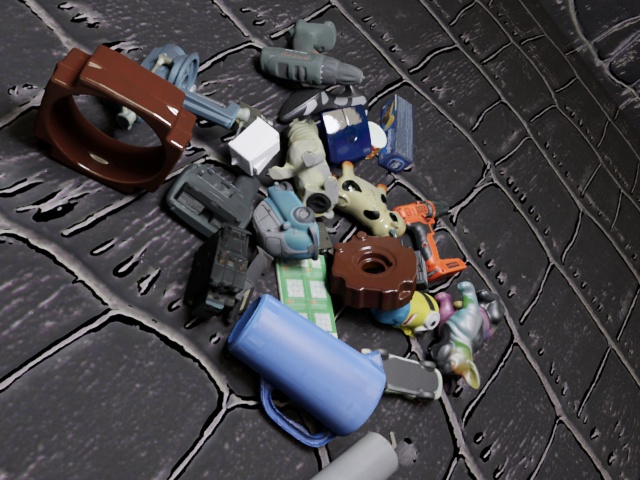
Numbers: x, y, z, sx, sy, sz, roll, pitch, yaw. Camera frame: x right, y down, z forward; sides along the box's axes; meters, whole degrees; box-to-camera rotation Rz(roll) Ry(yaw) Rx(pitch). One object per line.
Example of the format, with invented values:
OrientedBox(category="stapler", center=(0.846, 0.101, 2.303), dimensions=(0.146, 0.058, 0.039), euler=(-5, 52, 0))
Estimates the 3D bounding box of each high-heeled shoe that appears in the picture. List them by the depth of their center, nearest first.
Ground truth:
OrientedBox(category="high-heeled shoe", center=(0.014, -0.286, 1.225), dimensions=(0.249, 0.086, 0.145), euler=(-40, 126, -25))

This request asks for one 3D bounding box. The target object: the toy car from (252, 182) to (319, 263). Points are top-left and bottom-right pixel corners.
OrientedBox(category="toy car", center=(-0.071, -0.026, 0.967), dimensions=(0.103, 0.109, 0.162), euler=(-23, 55, -19))

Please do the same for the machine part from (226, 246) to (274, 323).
OrientedBox(category="machine part", center=(-0.120, 0.072, 0.904), dimensions=(0.039, 0.084, 0.139), euler=(21, 41, 4))

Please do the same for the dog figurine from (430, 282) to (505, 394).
OrientedBox(category="dog figurine", center=(0.309, 0.213, 1.126), dimensions=(0.191, 0.108, 0.219), euler=(22, 58, -29))

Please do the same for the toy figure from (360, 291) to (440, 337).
OrientedBox(category="toy figure", center=(0.163, 0.132, 1.074), dimensions=(0.180, 0.082, 0.089), euler=(19, 58, -25))

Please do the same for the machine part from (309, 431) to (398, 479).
OrientedBox(category="machine part", center=(0.045, 0.379, 0.847), dimensions=(0.243, 0.079, 0.079), euler=(-20, 79, -43))

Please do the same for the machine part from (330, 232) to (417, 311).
OrientedBox(category="machine part", center=(0.102, 0.057, 1.021), dimensions=(0.179, 0.056, 0.179), euler=(0, 40, 0))

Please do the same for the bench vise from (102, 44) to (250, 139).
OrientedBox(category="bench vise", center=(-0.245, -0.251, 0.942), dimensions=(0.241, 0.128, 0.224), euler=(22, 38, -7))

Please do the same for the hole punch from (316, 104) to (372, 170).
OrientedBox(category="hole punch", center=(0.051, -0.225, 1.164), dimensions=(0.142, 0.092, 0.116), euler=(-18, 78, -25))

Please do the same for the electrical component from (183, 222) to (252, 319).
OrientedBox(category="electrical component", center=(-0.162, 0.055, 0.847), dimensions=(0.058, 0.115, 0.134), euler=(22, 52, -24))

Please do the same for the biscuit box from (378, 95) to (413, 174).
OrientedBox(category="biscuit box", center=(0.189, -0.261, 1.327), dimensions=(0.063, 0.059, 0.203), euler=(26, 52, -26))

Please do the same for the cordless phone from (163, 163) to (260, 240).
OrientedBox(category="cordless phone", center=(-0.177, -0.090, 0.956), dimensions=(0.146, 0.089, 0.184), euler=(37, 38, -15))

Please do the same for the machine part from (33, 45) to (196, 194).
OrientedBox(category="machine part", center=(-0.305, -0.174, 0.807), dimensions=(0.201, 0.201, 0.087), euler=(29, 50, -21))

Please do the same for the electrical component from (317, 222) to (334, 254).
OrientedBox(category="electrical component", center=(-0.002, -0.003, 1.062), dimensions=(0.094, 0.021, 0.063), euler=(-8, 71, -45))

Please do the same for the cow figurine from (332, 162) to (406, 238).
OrientedBox(category="cow figurine", center=(0.105, -0.064, 1.137), dimensions=(0.195, 0.085, 0.127), euler=(32, 44, -22))

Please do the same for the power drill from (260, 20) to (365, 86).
OrientedBox(category="power drill", center=(-0.010, -0.411, 1.203), dimensions=(0.232, 0.085, 0.207), euler=(6, 50, 4))

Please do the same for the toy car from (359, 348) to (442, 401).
OrientedBox(category="toy car", center=(0.149, 0.256, 1.012), dimensions=(0.201, 0.056, 0.073), euler=(19, 61, -26))

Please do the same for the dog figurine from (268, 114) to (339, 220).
OrientedBox(category="dog figurine", center=(-0.015, -0.149, 1.096), dimensions=(0.191, 0.121, 0.172), euler=(-78, 152, -54))

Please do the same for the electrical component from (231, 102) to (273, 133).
OrientedBox(category="electrical component", center=(-0.140, -0.238, 1.075), dimensions=(0.102, 0.045, 0.078), euler=(26, 54, -24))

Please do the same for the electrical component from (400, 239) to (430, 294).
OrientedBox(category="electrical component", center=(0.199, 0.053, 1.148), dimensions=(0.074, 0.048, 0.119), euler=(53, 31, -55))
